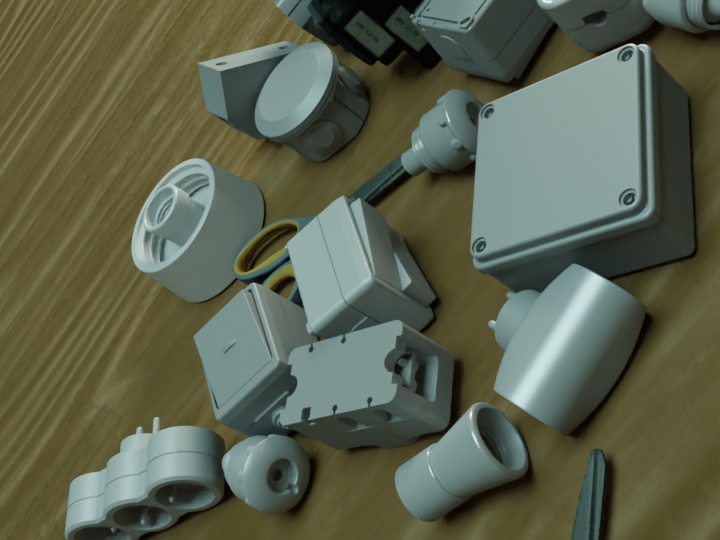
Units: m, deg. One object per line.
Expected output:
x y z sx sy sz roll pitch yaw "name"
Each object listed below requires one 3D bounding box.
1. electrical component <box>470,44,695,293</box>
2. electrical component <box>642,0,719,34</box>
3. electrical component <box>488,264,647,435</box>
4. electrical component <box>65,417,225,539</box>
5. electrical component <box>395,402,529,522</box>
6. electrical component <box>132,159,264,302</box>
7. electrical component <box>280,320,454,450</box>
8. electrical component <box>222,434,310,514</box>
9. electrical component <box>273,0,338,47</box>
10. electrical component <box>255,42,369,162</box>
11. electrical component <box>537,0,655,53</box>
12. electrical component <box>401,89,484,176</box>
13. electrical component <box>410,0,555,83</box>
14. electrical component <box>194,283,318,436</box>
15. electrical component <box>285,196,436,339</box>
0.120 -0.051 0.585 0.109 0.056 0.108 -18 53 39 "electrical component"
0.189 -0.150 0.588 0.043 0.043 0.062 -56 40 3 "electrical component"
0.097 0.034 0.563 0.077 0.043 0.079 -58 38 0 "electrical component"
-0.150 0.138 0.750 0.138 0.052 0.073 -31 46 30 "electrical component"
0.051 0.105 0.569 0.065 0.044 0.044 -40 42 29 "electrical component"
-0.134 -0.036 0.841 0.108 0.060 0.108 -27 48 34 "electrical component"
0.007 0.070 0.626 0.089 0.056 0.050 -18 53 39 "electrical component"
-0.065 0.125 0.676 0.062 0.048 0.048 -1 65 55 "electrical component"
-0.031 -0.218 0.839 0.051 0.080 0.080 -48 39 20 "electrical component"
-0.036 -0.125 0.805 0.080 0.051 0.080 -26 48 34 "electrical component"
0.144 -0.182 0.644 0.054 0.059 0.095 -20 52 38 "electrical component"
0.053 -0.082 0.688 0.062 0.048 0.048 -33 45 38 "electrical component"
0.093 -0.175 0.698 0.096 0.061 0.062 -53 38 -7 "electrical component"
-0.064 0.064 0.700 0.062 0.061 0.096 -43 41 18 "electrical component"
0.000 0.000 0.674 0.061 0.062 0.096 -40 42 21 "electrical component"
